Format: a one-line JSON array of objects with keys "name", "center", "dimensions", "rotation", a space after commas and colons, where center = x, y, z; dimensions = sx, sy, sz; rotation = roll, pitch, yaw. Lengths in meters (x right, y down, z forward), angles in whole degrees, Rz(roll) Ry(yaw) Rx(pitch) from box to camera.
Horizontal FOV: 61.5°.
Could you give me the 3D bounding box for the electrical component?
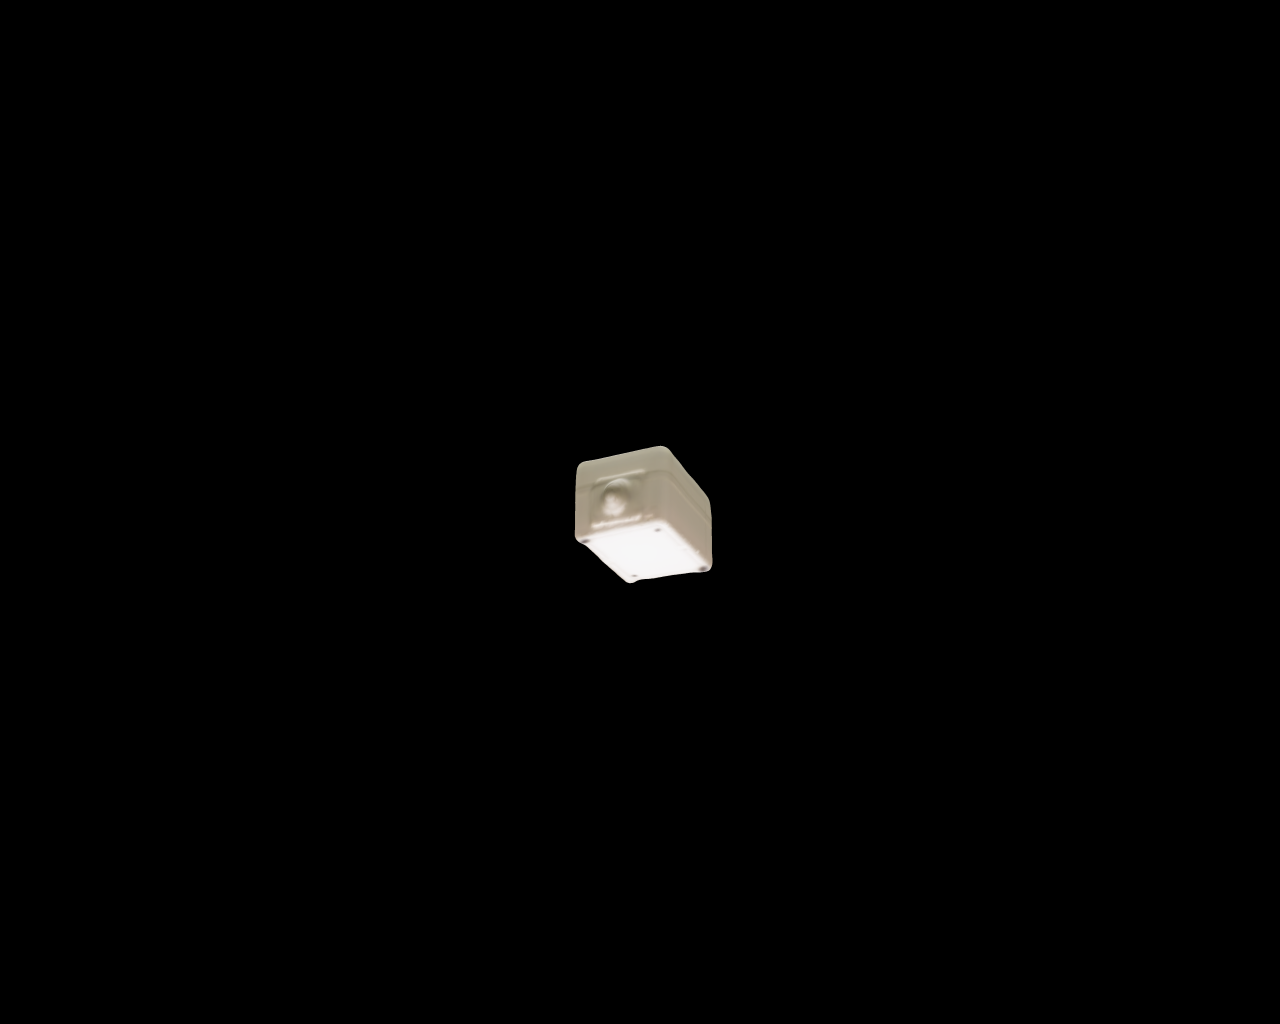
[{"name": "electrical component", "center": [0.001, -0.003, 0.650], "dimensions": [0.062, 0.061, 0.096], "rotation": [-11, -29, 21]}]
